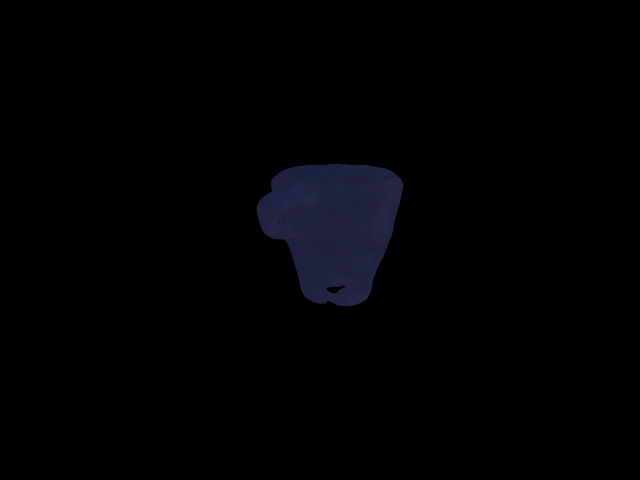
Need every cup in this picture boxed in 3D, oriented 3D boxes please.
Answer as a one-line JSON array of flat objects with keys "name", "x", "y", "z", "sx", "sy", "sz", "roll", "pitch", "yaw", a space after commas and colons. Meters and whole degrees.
[{"name": "cup", "x": 0.004, "y": 0.001, "z": 0.400, "sx": 0.091, "sy": 0.095, "sz": 0.118, "roll": 14, "pitch": 22, "yaw": 38}]
